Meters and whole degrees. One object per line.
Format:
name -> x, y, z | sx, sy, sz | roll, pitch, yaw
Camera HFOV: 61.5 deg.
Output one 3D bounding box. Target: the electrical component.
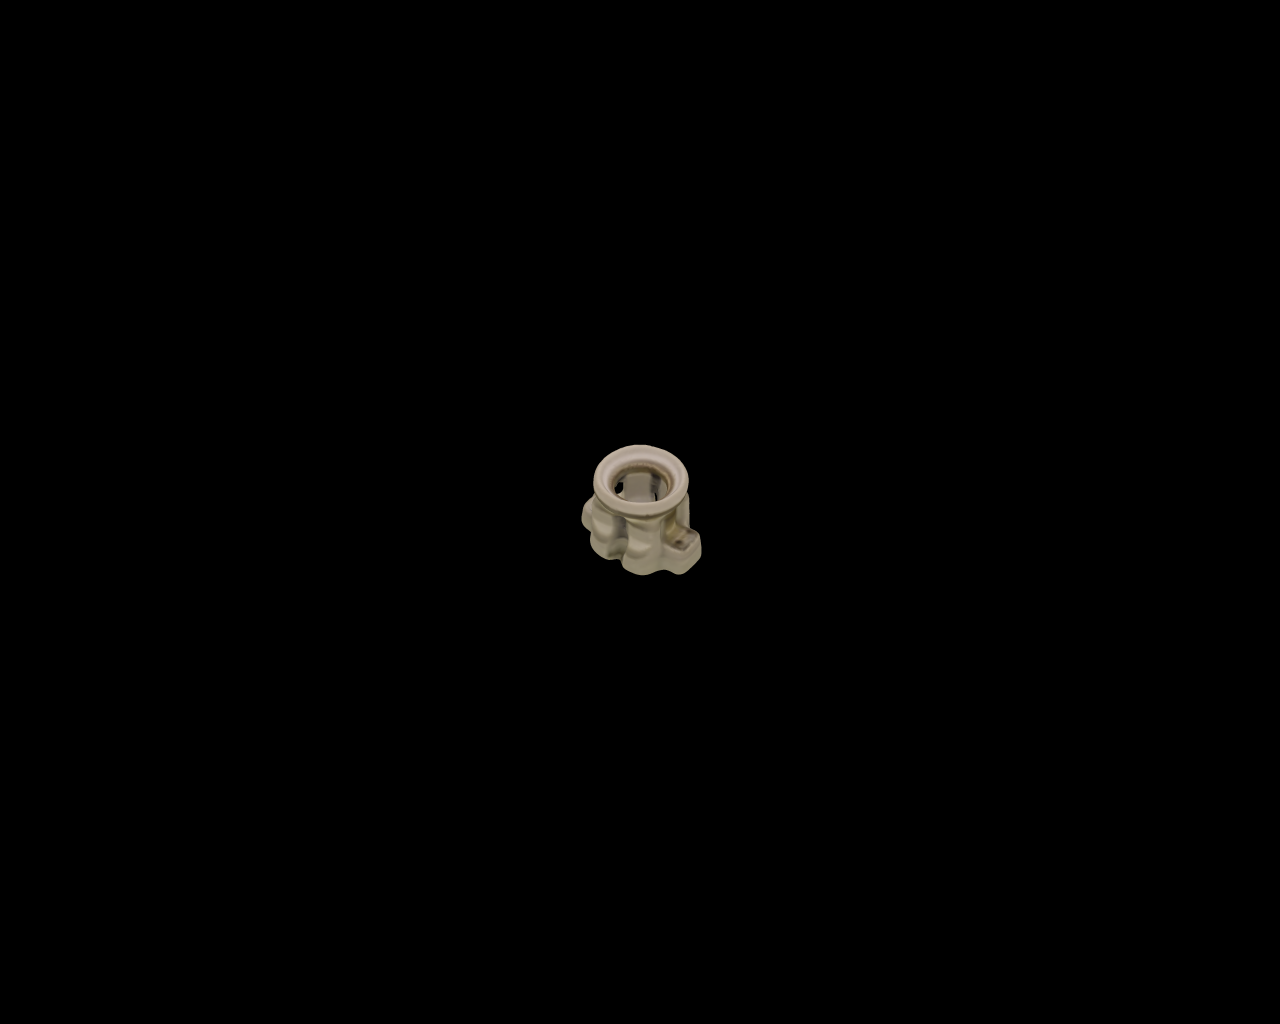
electrical component -> 0.001, -0.003, 0.650 | 0.078, 0.056, 0.058 | 27, 50, 25
